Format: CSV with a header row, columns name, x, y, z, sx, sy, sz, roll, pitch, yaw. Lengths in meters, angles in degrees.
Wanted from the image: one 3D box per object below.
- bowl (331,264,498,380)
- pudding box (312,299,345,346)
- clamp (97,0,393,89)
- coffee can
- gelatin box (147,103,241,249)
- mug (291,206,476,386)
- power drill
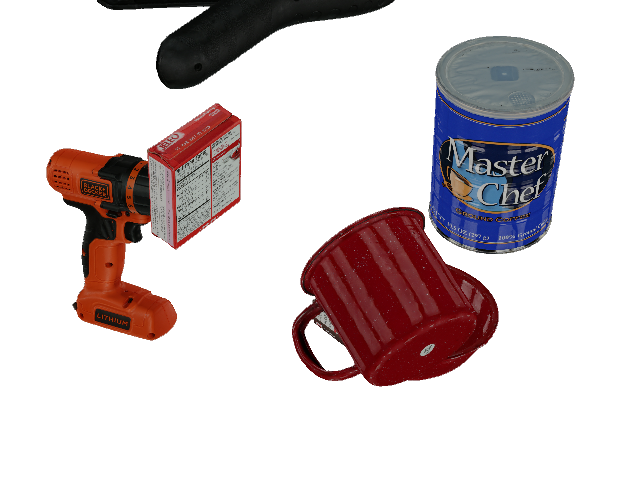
name,x,y,z,sx,sy,sz,roll,pitch,yaw
bowl,0.085,0.083,1.014,0.162,0.055,0.162,1,34,-1
pudding box,0.059,0.096,1.391,0.113,0.039,0.090,-14,24,-26
clamp,-0.020,-0.119,0.513,0.171,0.039,0.120,-16,44,-9
coffee can,0.139,-0.075,0.843,0.103,0.140,0.103,-1,43,1
gelatin box,-0.094,-0.048,0.796,0.030,0.089,0.073,33,53,23
mug,0.036,0.045,0.681,0.117,0.081,0.093,-33,-25,4
power drill,-0.186,0.005,1.076,0.185,0.188,0.057,14,29,22
